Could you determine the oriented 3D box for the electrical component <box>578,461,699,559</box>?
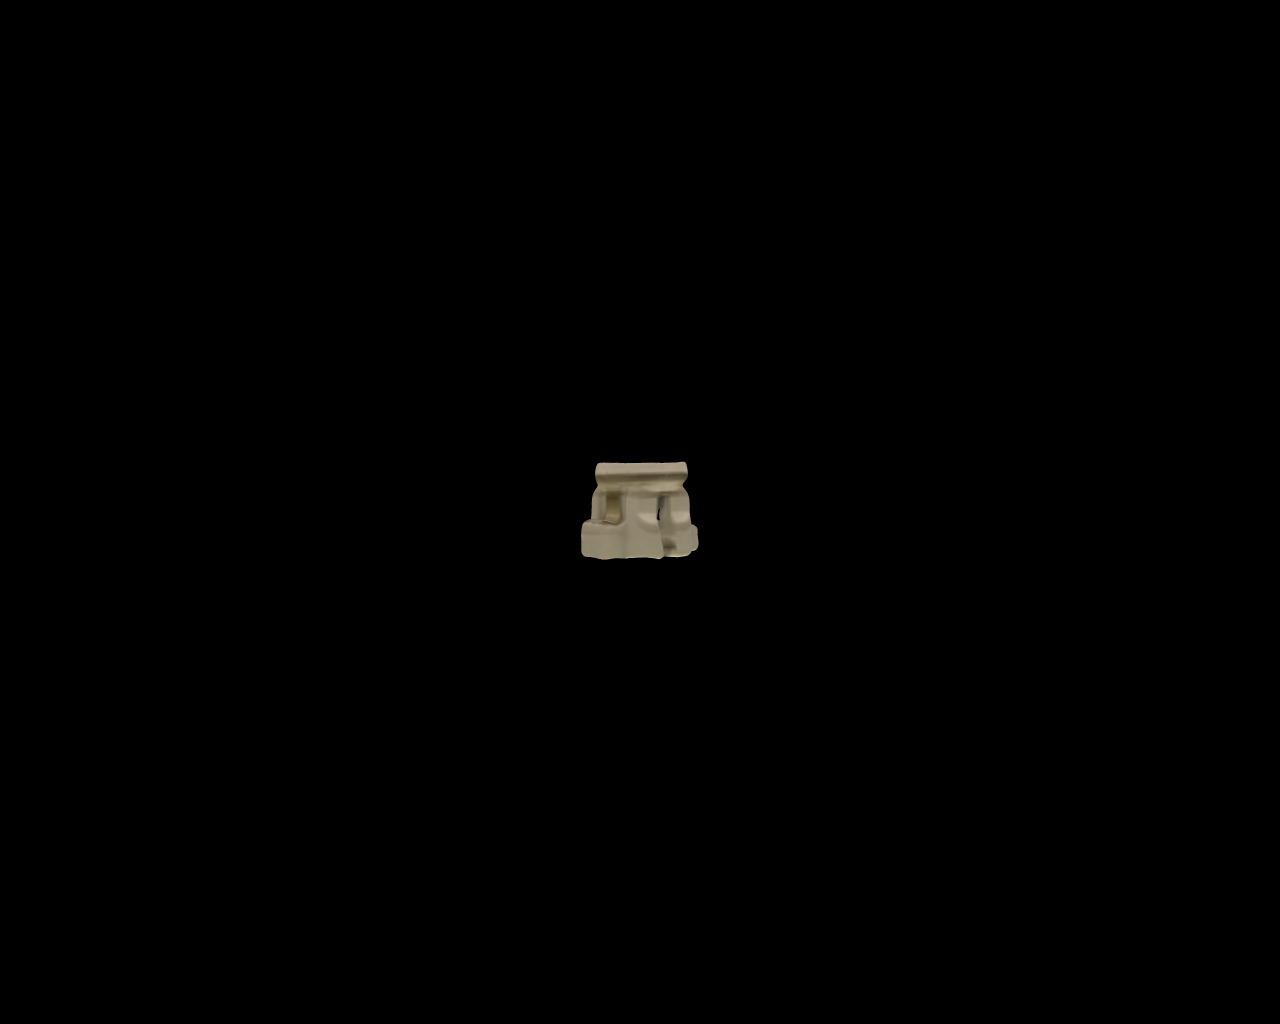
[{"bbox_3d":[0.001,-0.003,0.650,0.078,0.057,0.058,-2,3,-40],"label":"electrical component"}]
